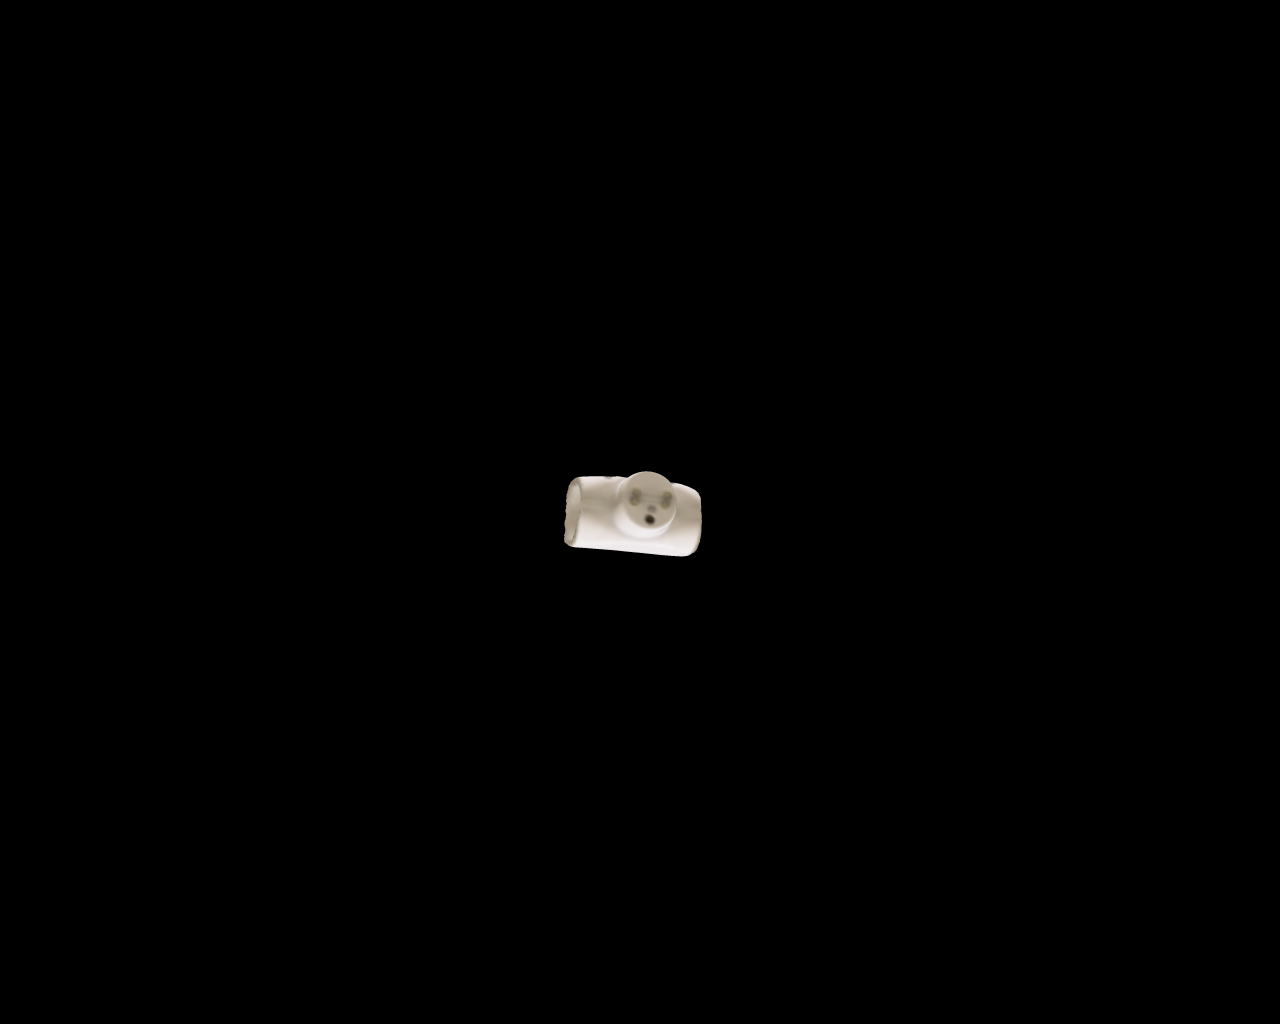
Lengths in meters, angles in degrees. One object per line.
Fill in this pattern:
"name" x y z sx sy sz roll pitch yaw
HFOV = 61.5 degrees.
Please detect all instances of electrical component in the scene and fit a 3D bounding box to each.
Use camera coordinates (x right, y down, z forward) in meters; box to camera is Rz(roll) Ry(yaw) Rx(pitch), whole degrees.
"electrical component" 0.001 -0.003 0.650 0.077 0.044 0.079 6 -19 -16
